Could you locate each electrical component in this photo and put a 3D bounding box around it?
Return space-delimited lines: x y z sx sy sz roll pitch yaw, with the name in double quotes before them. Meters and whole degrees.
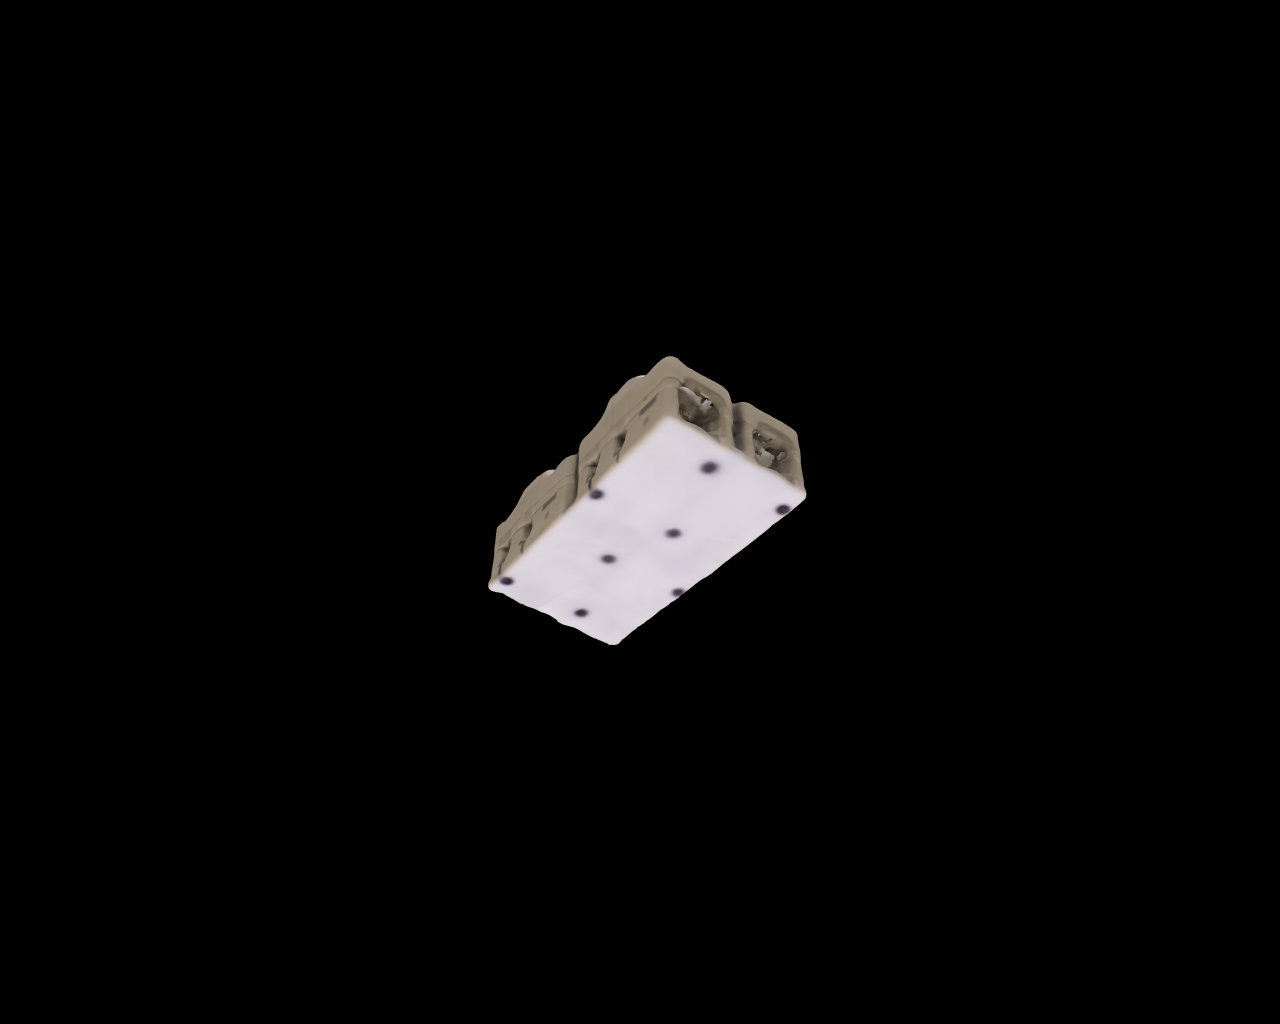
"electrical component" 0.001 -0.003 0.650 0.105 0.060 0.186 27 -49 -26
